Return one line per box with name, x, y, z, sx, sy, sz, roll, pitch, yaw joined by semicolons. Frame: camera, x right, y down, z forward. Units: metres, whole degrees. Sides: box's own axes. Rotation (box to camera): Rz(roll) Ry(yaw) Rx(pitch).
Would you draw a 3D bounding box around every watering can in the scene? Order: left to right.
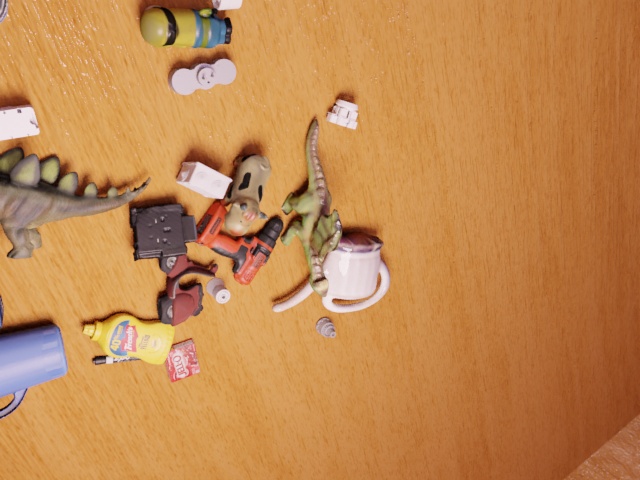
watering can;0.046;0.091;1.359;0.348;0.105;0.222;-1;106;-28

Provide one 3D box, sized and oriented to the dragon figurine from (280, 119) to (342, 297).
dragon figurine;0.004;-0.061;1.205;0.122;0.246;0.404;-4;111;-24
